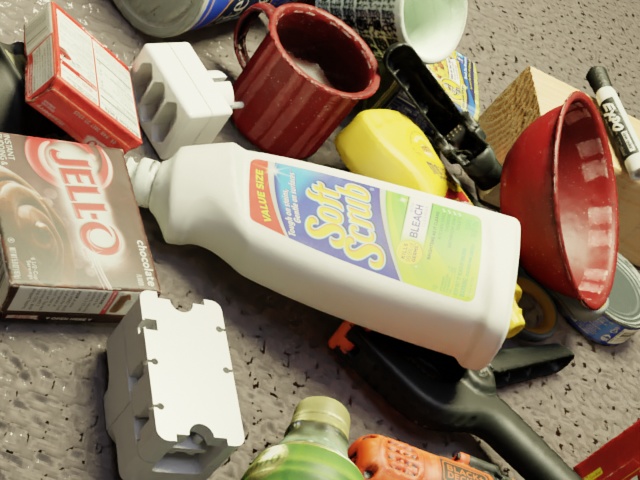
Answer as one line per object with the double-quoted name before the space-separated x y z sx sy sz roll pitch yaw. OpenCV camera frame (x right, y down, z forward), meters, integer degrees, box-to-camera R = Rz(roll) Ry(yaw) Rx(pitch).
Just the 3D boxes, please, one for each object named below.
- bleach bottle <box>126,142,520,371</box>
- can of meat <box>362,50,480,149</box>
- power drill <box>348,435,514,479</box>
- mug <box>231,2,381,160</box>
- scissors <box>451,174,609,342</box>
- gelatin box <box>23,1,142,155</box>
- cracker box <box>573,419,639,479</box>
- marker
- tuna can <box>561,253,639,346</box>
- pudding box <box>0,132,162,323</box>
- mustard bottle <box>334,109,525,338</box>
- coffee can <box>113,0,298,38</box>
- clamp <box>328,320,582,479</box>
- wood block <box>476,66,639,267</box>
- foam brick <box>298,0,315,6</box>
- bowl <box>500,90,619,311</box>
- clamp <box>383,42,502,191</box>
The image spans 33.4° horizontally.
"bleach bottle" -0.004 0.001 0.674 0.251 0.068 0.102 15 56 -2
"can of meat" 0.088 -0.133 0.912 0.083 0.058 0.102 27 41 -20
"power drill" 0.095 0.206 0.588 0.184 0.057 0.187 22 33 -14
"mug" -0.023 -0.122 0.790 0.117 0.082 0.093 50 40 10
"scissors" 0.133 0.007 0.845 0.202 0.016 0.096 36 58 18
"gelatin box" -0.152 -0.098 0.677 0.073 0.030 0.089 40 22 -41
"cracker box" 0.313 0.159 0.737 0.213 0.164 0.072 14 44 -30
"marker" 0.251 -0.102 0.901 0.020 0.020 0.121 13 48 -31
"tuna can" 0.232 0.044 0.881 0.086 0.034 0.086 22 43 -22
"pudding box" -0.149 -0.007 0.613 0.089 0.039 0.113 5 52 -35
"mustard bottle" 0.088 -0.009 0.777 0.096 0.058 0.192 17 36 -55
"coffee can" -0.081 -0.218 0.817 0.103 0.103 0.140 49 39 10
"clamp" 0.104 0.107 0.712 0.209 0.036 0.164 20 35 -22
"wood block" 0.242 -0.058 0.941 0.205 0.090 0.091 21 43 -24
"foam brick" -0.005 -0.224 0.905 0.052 0.078 0.051 -8 61 -43
"bowl" 0.175 -0.027 0.793 0.161 0.055 0.162 11 77 -60
"clamp" 0.100 -0.088 0.820 0.120 0.039 0.171 60 8 12
